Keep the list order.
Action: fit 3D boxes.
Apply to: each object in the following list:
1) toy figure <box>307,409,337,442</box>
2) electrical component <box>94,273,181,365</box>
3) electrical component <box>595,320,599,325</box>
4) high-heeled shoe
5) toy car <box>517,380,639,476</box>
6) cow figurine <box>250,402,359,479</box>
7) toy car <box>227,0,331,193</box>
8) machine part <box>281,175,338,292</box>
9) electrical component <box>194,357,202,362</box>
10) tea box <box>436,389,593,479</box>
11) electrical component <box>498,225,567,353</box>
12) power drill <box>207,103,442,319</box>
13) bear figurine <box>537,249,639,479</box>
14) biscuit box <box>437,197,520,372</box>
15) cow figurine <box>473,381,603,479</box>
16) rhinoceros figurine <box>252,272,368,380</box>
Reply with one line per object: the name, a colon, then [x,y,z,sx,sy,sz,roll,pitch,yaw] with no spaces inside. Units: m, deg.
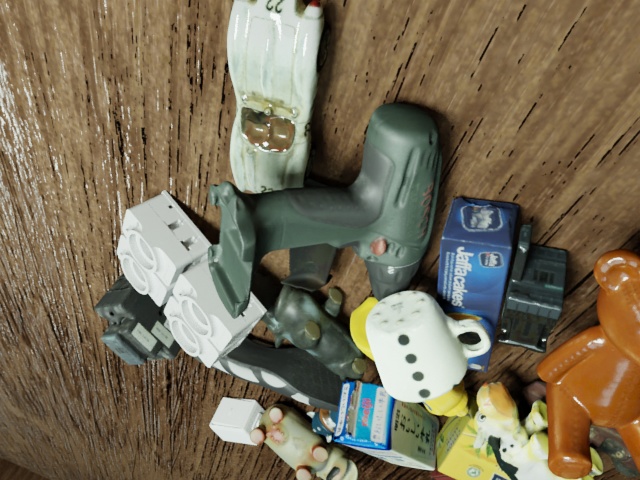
toy figure: [0.034,0.271,0.833,0.058,0.064,0.154,-1,155,-28]
electrical component: [-0.225,0.094,0.712,0.058,0.134,0.114,-13,125,34]
electrical component: [0.312,0.100,0.517,0.078,0.045,0.102,22,139,1]
high-heeled shoe: [-0.069,0.199,0.782,0.249,0.086,0.145,38,133,0]
toy car: [0.334,0.228,0.642,0.202,0.053,0.089,27,143,-3]
cow figurine: [-0.019,0.354,0.916,0.195,0.085,0.127,37,180,5]
toy car: [-0.038,-0.113,0.453,0.074,0.056,0.201,18,139,9]
machine part: [-0.001,-0.002,0.565,0.084,0.039,0.138,18,128,1]
electrical component: [-0.184,0.174,0.863,0.063,0.021,0.094,-19,123,39]
tea box: [0.249,0.280,0.701,0.170,0.068,0.098,22,111,1]
electrical component: [0.196,0.039,0.491,0.048,0.075,0.119,12,136,17]
power drill: [0.011,0.002,0.467,0.207,0.086,0.231,-10,135,-20]
bear figurine: [0.262,0.105,0.440,0.120,0.132,0.195,5,140,1]
biscuit box: [0.150,0.051,0.534,0.063,0.059,0.202,9,137,18]
cow figurine: [0.230,0.235,0.619,0.167,0.068,0.098,42,131,1]
rhinoceros figurine: [-0.015,0.104,0.672,0.190,0.073,0.112,36,149,-16]
